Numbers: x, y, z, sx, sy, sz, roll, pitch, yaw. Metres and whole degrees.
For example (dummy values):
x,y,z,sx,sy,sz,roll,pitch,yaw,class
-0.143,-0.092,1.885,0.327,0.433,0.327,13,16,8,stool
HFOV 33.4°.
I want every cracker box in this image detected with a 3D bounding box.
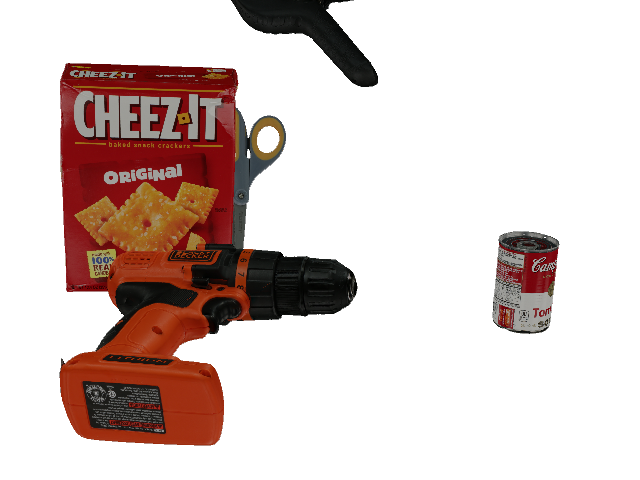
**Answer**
x,y,z,sx,sy,sz,roll,pitch,yaw,class
-0.165,-0.057,1.031,0.164,0.214,0.072,1,23,-8,cracker box

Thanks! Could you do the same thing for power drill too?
x,y,z,sx,sy,sz,roll,pitch,yaw,class
-0.077,0.062,0.718,0.184,0.057,0.187,-1,24,13,power drill

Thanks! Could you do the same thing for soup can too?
x,y,z,sx,sy,sz,roll,pitch,yaw,class
0.234,0.048,1.225,0.068,0.102,0.068,2,18,-1,soup can

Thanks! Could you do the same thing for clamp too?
x,y,z,sx,sy,sz,roll,pitch,yaw,class
0.002,-0.194,0.830,0.172,0.120,0.039,30,-26,20,clamp

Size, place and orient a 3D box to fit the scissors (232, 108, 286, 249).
x,y,z,sx,sy,sz,roll,pitch,yaw,class
-0.074,-0.060,1.224,0.096,0.202,0.016,-11,-7,-14,scissors
